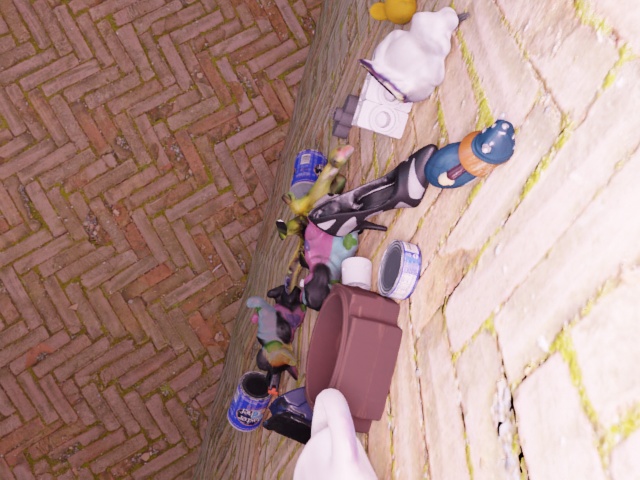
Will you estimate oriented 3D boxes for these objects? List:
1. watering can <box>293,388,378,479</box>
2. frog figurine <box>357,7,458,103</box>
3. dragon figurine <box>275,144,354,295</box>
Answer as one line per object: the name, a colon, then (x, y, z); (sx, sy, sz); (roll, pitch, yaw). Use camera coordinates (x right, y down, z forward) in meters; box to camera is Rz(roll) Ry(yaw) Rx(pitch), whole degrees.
watering can: (0.023, 0.363, 0.639); (0.104, 0.343, 0.227); (-2, 17, -12)
frog figurine: (0.164, -0.313, 0.860); (0.121, 0.158, 0.140); (33, 18, -43)
dragon figurine: (0.004, -0.062, 1.222); (0.123, 0.400, 0.247); (32, 50, 12)
